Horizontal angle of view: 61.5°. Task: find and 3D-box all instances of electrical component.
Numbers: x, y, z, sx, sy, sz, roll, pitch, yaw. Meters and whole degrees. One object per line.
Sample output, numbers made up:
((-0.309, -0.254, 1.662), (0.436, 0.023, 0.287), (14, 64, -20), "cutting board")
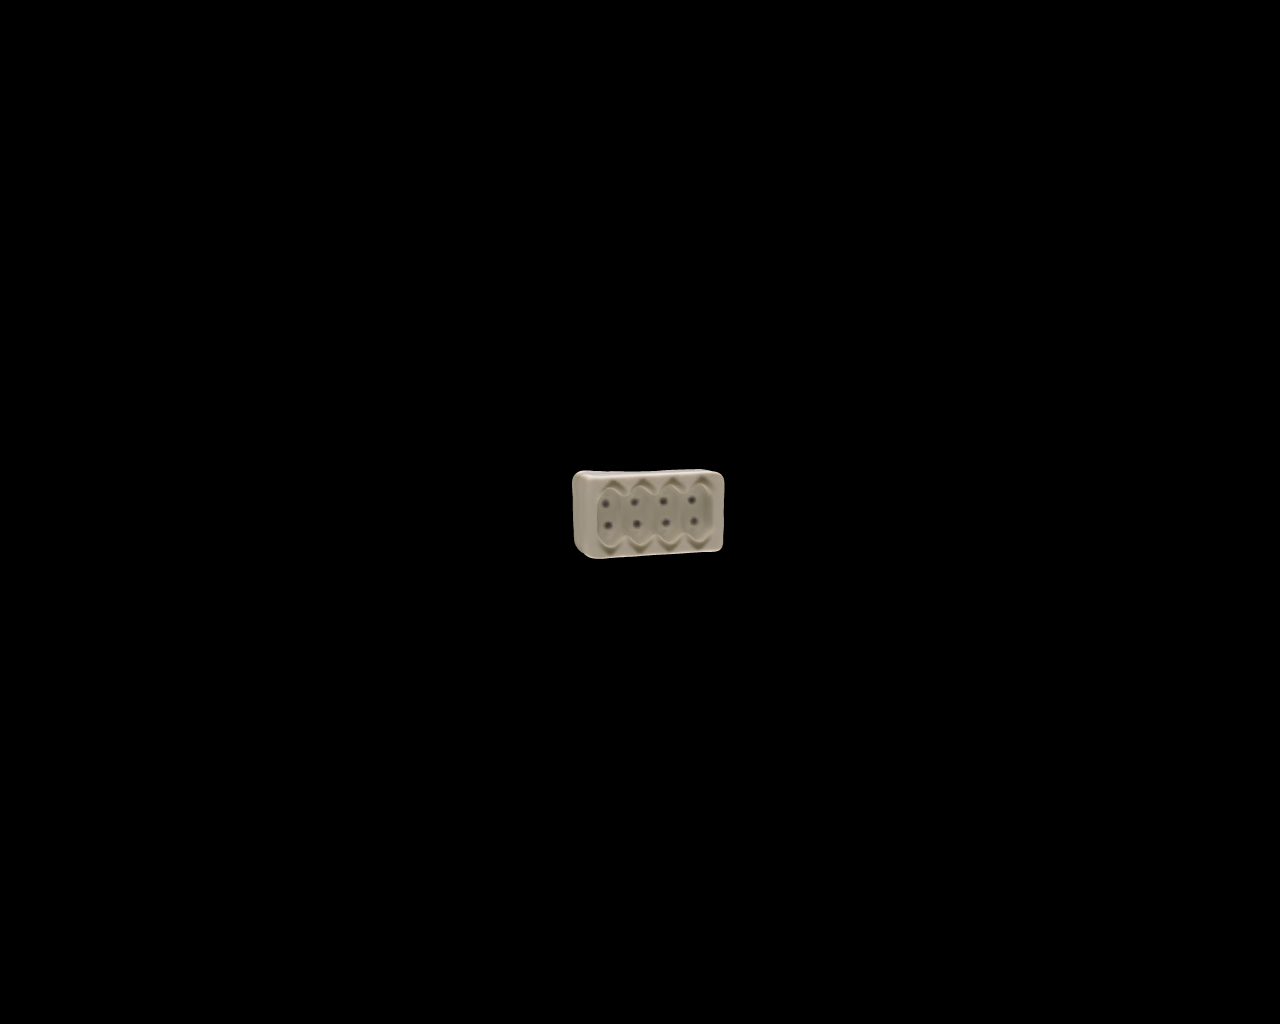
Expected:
((0.001, -0.003, 0.650), (0.083, 0.047, 0.076), (-2, 8, -14), "electrical component")
